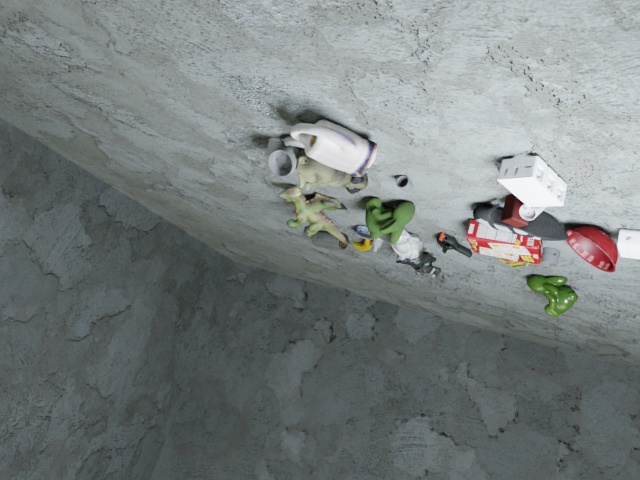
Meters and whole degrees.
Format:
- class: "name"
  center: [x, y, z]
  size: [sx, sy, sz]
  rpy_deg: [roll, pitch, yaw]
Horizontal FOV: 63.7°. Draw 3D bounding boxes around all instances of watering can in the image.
- class: "watering can"
  center: [0.020, -0.249, 1.367]
  size: [0.223, 0.104, 0.349]
  rpy_deg: [22, 180, -15]

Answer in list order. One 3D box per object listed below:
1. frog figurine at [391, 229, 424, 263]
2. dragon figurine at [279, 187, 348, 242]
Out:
- class: "frog figurine"
  center: [0.323, -0.001, 1.990]
  size: [0.158, 0.124, 0.137]
  rpy_deg: [63, 159, -15]
- class: "dragon figurine"
  center: [0.006, -0.100, 1.984]
  size: [0.407, 0.124, 0.240]
  rpy_deg: [24, 157, -28]
